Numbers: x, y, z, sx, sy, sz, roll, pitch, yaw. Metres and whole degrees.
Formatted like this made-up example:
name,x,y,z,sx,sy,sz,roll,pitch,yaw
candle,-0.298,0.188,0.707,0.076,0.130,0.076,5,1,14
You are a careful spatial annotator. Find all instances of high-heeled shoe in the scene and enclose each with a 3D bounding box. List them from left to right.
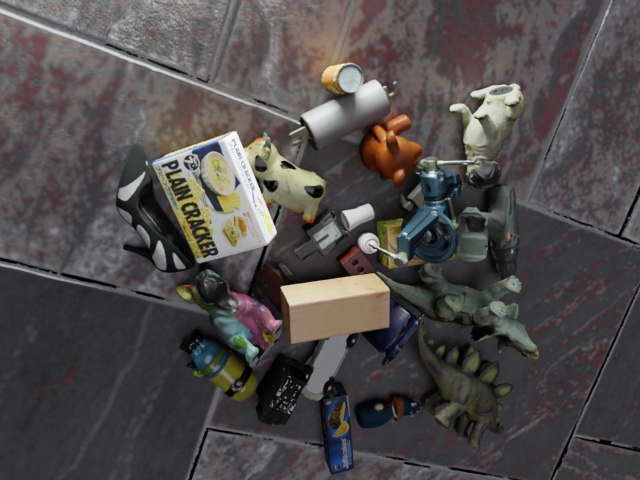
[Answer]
name,x,y,z,sx,sy,sz,roll,pitch,yaw
high-heeled shoe,-0.300,-0.052,1.015,0.145,0.086,0.248,11,116,-2

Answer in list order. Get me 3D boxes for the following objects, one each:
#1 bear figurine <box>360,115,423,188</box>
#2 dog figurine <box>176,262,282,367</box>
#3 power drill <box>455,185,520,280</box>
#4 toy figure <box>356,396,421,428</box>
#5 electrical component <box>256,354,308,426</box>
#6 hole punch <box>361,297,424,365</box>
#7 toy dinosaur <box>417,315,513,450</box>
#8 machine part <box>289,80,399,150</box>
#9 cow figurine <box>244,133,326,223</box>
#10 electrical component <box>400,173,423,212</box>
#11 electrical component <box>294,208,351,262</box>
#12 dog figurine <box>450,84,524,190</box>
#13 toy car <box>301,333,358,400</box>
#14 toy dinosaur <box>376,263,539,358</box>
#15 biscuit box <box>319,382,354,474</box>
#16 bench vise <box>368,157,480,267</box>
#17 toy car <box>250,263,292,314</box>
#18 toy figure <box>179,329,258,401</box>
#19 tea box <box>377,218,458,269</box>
name,x,y,z,sx,sy,sz,roll,pitch,yaw
bear figurine,0.154,-0.175,1.052,0.132,0.196,0.120,-19,105,-11
dog figurine,-0.186,0.146,1.095,0.219,0.191,0.108,40,71,9
power drill,0.379,-0.003,1.177,0.207,0.086,0.231,-9,101,-42
toy figure,0.163,0.401,1.270,0.154,0.064,0.058,-10,69,-17
electrical component,-0.089,0.328,1.156,0.058,0.115,0.134,29,93,-17
hole punch,0.149,0.187,1.187,0.092,0.116,0.142,40,91,-12
toy dinosaur,0.335,0.349,1.275,0.470,0.105,0.198,42,83,-32
machine part,0.050,-0.248,1.070,0.243,0.079,0.079,-28,109,-8
cow figurine,-0.079,-0.126,1.063,0.195,0.085,0.127,22,103,-16
electrical component,0.223,-0.097,1.168,0.078,0.045,0.102,37,91,-21
electrical component,-0.002,-0.003,1.131,0.119,0.048,0.074,-39,109,-2
dog figurine,0.378,-0.221,1.162,0.172,0.121,0.190,-25,123,-4
toy car,0.018,0.256,1.189,0.073,0.056,0.201,28,86,-9
toy dinosaur,0.303,0.145,1.207,0.405,0.192,0.131,17,57,-1
biscuit box,0.038,0.436,1.243,0.059,0.063,0.202,-9,105,-11
bench vise,0.207,-0.036,1.040,0.240,0.129,0.223,-40,138,-42
toy car,-0.068,0.132,1.145,0.089,0.053,0.202,-36,114,3
toy figure,-0.209,0.267,1.122,0.082,0.089,0.180,-39,113,11
tea box,0.214,0.001,1.177,0.170,0.068,0.098,-5,102,-13
